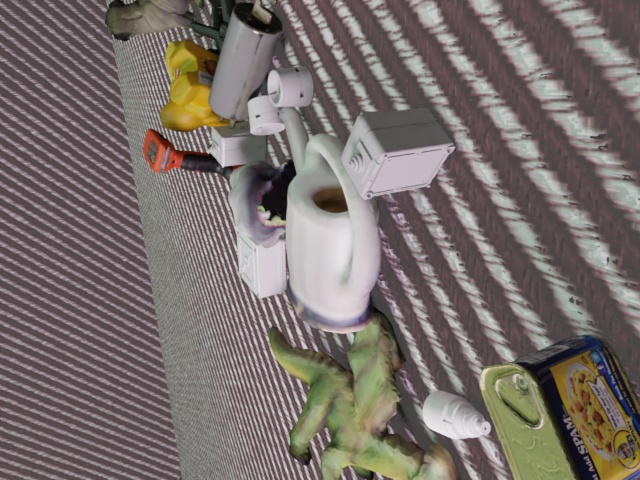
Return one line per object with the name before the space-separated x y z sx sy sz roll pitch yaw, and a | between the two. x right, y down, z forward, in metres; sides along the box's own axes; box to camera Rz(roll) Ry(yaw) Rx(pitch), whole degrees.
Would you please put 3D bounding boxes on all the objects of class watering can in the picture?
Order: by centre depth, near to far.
watering can | 0.002 -0.033 0.647 0.354 0.104 0.220 -119 27 -57

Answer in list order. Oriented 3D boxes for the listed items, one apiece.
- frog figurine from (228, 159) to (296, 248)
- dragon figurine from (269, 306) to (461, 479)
frog figurine | -0.102 -0.056 0.828 0.159 0.124 0.136 -5 116 53
dragon figurine | 0.041 0.189 0.685 0.418 0.122 0.238 51 126 41
